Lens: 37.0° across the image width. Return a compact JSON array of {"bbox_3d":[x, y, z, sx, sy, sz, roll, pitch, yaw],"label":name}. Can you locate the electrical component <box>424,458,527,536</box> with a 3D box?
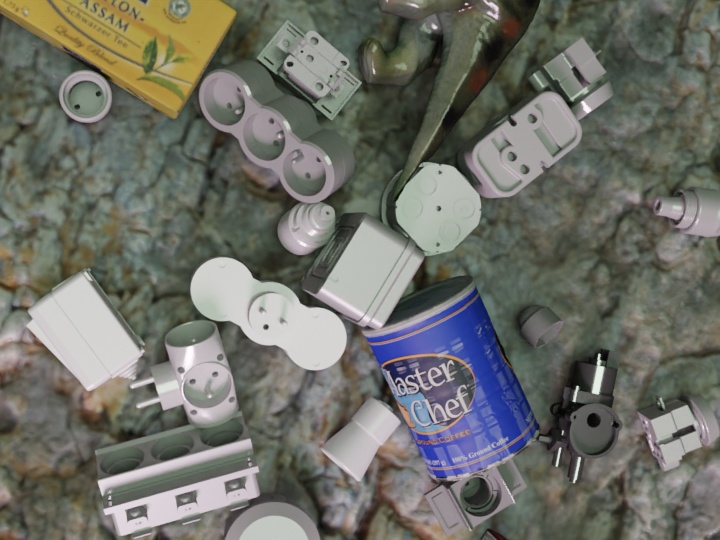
[{"bbox_3d":[0.095,0.186,0.923,0.081,0.064,0.042,-29,98,-8],"label":"electrical component"}]

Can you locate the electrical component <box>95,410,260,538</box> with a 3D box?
[{"bbox_3d":[-0.146,0.167,0.875,0.121,0.078,0.063,-14,117,-10],"label":"electrical component"}]

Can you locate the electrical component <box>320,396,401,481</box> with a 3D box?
[{"bbox_3d":[0.003,0.141,0.916,0.044,0.044,0.065,43,79,-10],"label":"electrical component"}]

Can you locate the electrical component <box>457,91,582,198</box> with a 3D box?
[{"bbox_3d":[0.134,-0.106,0.921,0.095,0.059,0.053,-38,99,-7],"label":"electrical component"}]

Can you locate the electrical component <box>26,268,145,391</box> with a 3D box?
[{"bbox_3d":[-0.216,0.054,0.858,0.061,0.062,0.096,-36,98,-8],"label":"electrical component"}]

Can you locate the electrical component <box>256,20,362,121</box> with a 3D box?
[{"bbox_3d":[-0.040,-0.165,0.883,0.081,0.064,0.042,38,86,-10],"label":"electrical component"}]

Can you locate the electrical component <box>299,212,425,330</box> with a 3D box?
[{"bbox_3d":[0.000,0.000,0.872,0.057,0.113,0.078,32,86,-11],"label":"electrical component"}]

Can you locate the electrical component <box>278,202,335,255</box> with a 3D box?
[{"bbox_3d":[-0.040,-0.038,0.884,0.040,0.078,0.040,5,78,-21],"label":"electrical component"}]

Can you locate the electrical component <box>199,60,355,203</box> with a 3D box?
[{"bbox_3d":[-0.060,-0.119,0.882,0.138,0.074,0.052,42,125,6],"label":"electrical component"}]

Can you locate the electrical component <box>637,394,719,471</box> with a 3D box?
[{"bbox_3d":[0.289,0.141,0.969,0.055,0.048,0.066,-21,96,-2],"label":"electrical component"}]

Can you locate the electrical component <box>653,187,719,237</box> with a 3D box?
[{"bbox_3d":[0.295,-0.054,0.963,0.062,0.043,0.043,8,91,-10],"label":"electrical component"}]

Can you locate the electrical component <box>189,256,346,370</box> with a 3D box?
[{"bbox_3d":[-0.074,0.036,0.879,0.138,0.074,0.052,29,87,-11],"label":"electrical component"}]

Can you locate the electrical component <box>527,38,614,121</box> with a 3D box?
[{"bbox_3d":[0.188,-0.163,0.937,0.066,0.048,0.055,-37,91,-7],"label":"electrical component"}]

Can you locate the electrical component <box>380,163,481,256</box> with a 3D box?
[{"bbox_3d":[0.060,-0.052,0.913,0.080,0.051,0.080,0,92,-11],"label":"electrical component"}]

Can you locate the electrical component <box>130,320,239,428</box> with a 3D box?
[{"bbox_3d":[-0.144,0.089,0.867,0.079,0.044,0.077,-17,116,-12],"label":"electrical component"}]

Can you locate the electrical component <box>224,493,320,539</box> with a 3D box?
[{"bbox_3d":[-0.075,0.228,0.898,0.080,0.051,0.080,0,92,-11],"label":"electrical component"}]

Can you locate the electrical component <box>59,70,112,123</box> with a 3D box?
[{"bbox_3d":[-0.218,-0.136,0.858,0.040,0.046,0.040,0,93,-11],"label":"electrical component"}]
